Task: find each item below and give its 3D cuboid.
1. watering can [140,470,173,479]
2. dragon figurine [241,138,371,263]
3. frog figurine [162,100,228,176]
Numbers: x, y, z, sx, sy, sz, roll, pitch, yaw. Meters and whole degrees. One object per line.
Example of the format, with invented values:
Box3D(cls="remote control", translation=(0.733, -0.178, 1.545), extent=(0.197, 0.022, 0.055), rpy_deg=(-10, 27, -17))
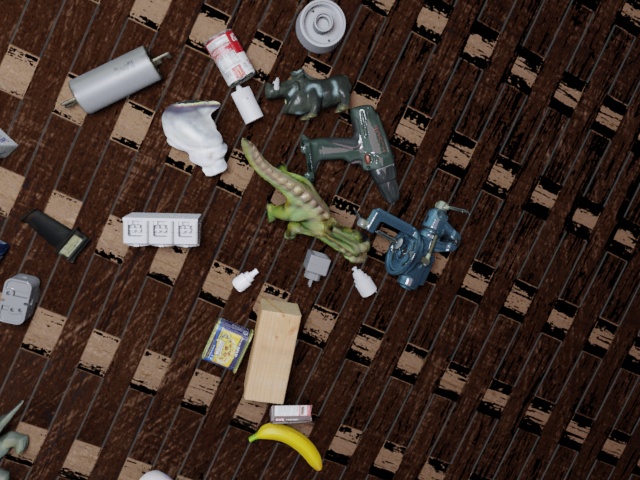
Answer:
Box3D(cls="watering can", translation=(-0.327, 0.691, 1.167), extent=(0.224, 0.105, 0.345), rpy_deg=(2, 101, 26))
Box3D(cls="dragon figurine", translation=(0.003, -0.053, 1.044), extent=(0.244, 0.403, 0.123), rpy_deg=(25, 78, 28))
Box3D(cls="frog figurine", translation=(-0.261, -0.209, 1.079), extent=(0.137, 0.124, 0.157), rpy_deg=(5, 109, 24))
